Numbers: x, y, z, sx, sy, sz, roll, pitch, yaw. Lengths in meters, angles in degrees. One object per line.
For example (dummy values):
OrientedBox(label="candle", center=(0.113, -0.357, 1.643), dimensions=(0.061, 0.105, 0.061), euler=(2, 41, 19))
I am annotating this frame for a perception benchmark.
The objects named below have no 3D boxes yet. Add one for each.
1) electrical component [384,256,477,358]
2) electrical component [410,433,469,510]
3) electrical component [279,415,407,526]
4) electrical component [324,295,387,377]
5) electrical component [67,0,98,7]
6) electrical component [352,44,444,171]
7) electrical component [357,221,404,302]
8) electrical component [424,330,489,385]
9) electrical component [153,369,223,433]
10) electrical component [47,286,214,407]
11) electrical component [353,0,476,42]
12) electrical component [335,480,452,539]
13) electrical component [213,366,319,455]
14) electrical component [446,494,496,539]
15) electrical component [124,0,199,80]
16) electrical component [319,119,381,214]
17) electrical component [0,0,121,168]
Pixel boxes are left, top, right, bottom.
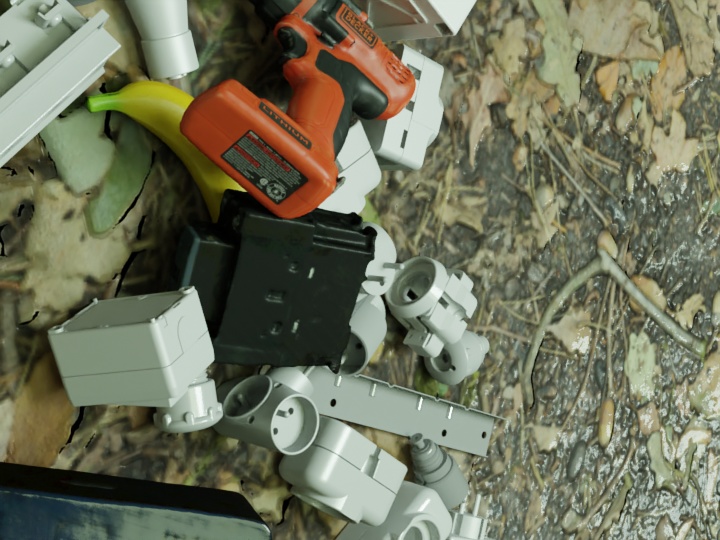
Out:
OrientedBox(label="electrical component", center=(0.057, 0.025, 0.904), dimensions=(0.057, 0.058, 0.078), euler=(45, 65, -38))
OrientedBox(label="electrical component", center=(0.065, 0.173, 0.934), dimensions=(0.040, 0.040, 0.078), euler=(-45, 121, -30))
OrientedBox(label="electrical component", center=(-0.015, 0.162, 0.852), dimensions=(0.095, 0.054, 0.059), euler=(40, 67, -37))
OrientedBox(label="electrical component", center=(-0.002, 0.047, 0.853), dimensions=(0.081, 0.043, 0.043), euler=(-51, 129, -62))
OrientedBox(label="electrical component", center=(-0.175, -0.222, 0.671), dimensions=(0.108, 0.060, 0.108), euler=(-4, 96, -42))
OrientedBox(label="electrical component", center=(0.029, -0.129, 0.870), dimensions=(0.056, 0.050, 0.089), euler=(19, 81, -41))
OrientedBox(label="electrical component", center=(0.000, 0.000, 0.835), dimensions=(0.077, 0.079, 0.043), euler=(-38, 118, -33))
OrientedBox(label="electrical component", center=(0.090, 0.072, 0.947), dimensions=(0.062, 0.048, 0.048), euler=(-14, 103, -48))
OrientedBox(label="electrical component", center=(-0.124, 0.081, 0.755), dimensions=(0.048, 0.048, 0.062), euler=(-9, 93, -41))
OrientedBox(label="electrical component", center=(-0.152, 0.054, 0.698), dimensions=(0.061, 0.096, 0.061), euler=(-49, 129, -64))
OrientedBox(label="electrical component", center=(0.020, -0.229, 0.815), dimensions=(0.109, 0.109, 0.056), euler=(43, 68, -36))
OrientedBox(label="electrical component", center=(0.030, 0.224, 0.894), dimensions=(0.095, 0.059, 0.053), euler=(-46, 122, -30))
OrientedBox(label="electrical component", center=(-0.061, 0.093, 0.789), dimensions=(0.079, 0.077, 0.044), euler=(-51, 124, -27))
OrientedBox(label="electrical component", center=(0.092, 0.236, 0.960), dimensions=(0.083, 0.047, 0.075), euler=(19, 81, -41))
OrientedBox(label="electrical component", center=(-0.133, -0.162, 0.728), dimensions=(0.044, 0.044, 0.065), euler=(-28, 116, -37))
OrientedBox(label="electrical component", center=(-0.033, -0.067, 0.817), dimensions=(0.095, 0.054, 0.059), euler=(-40, 118, -33))
OrientedBox(label="electrical component", center=(-0.212, -0.112, 0.644), dimensions=(0.063, 0.079, 0.121), euler=(45, 63, -11))
